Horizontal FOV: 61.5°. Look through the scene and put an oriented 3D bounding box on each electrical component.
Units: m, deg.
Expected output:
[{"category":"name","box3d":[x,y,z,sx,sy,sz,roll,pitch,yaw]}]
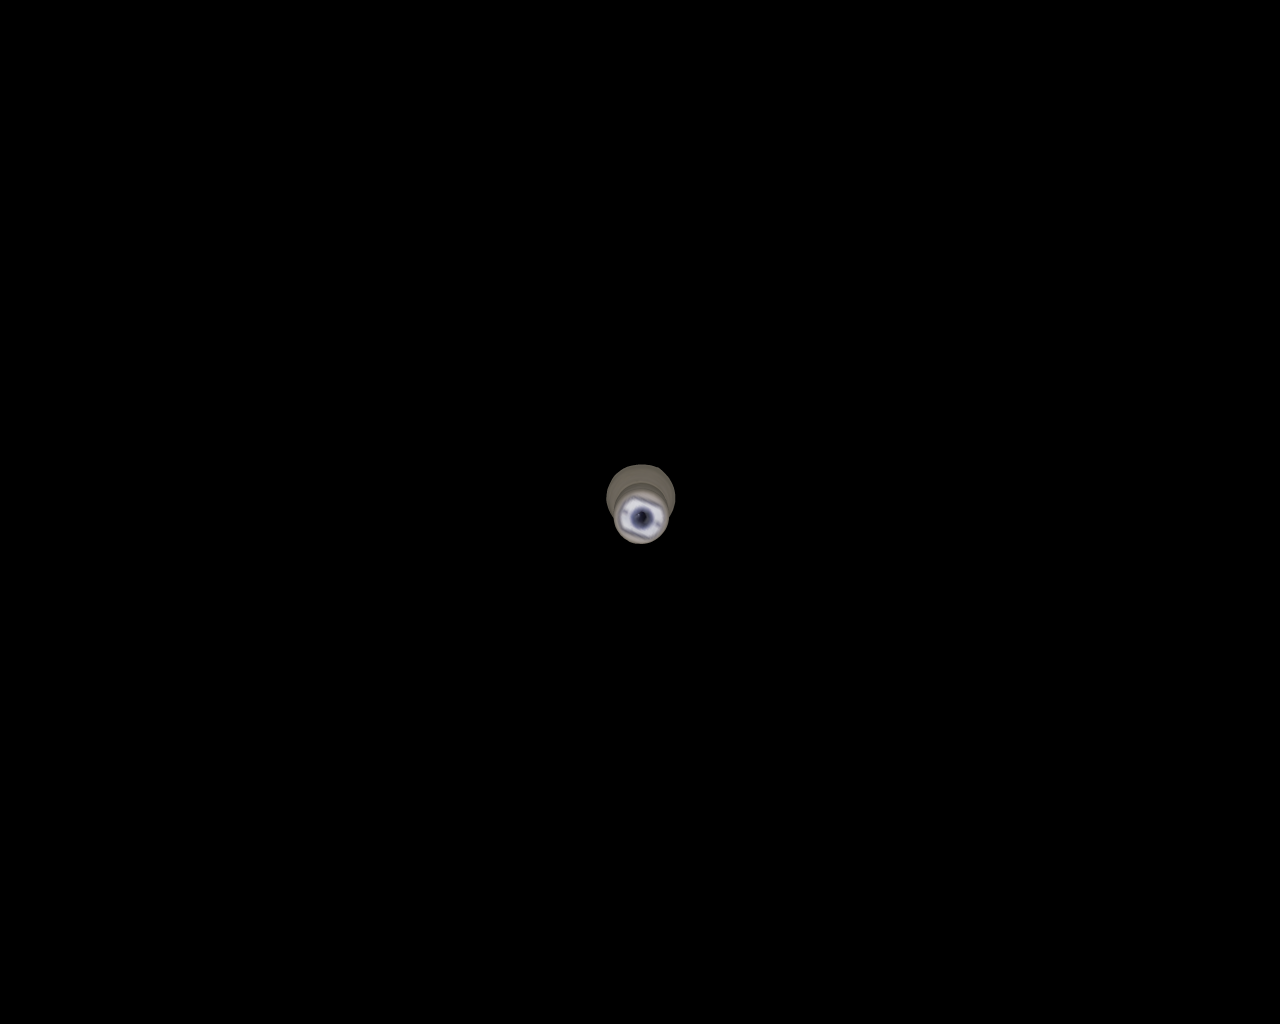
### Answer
[{"category":"electrical component","box3d":[0.001,-0.003,0.650,0.044,0.044,0.065,0,12,0]}]
